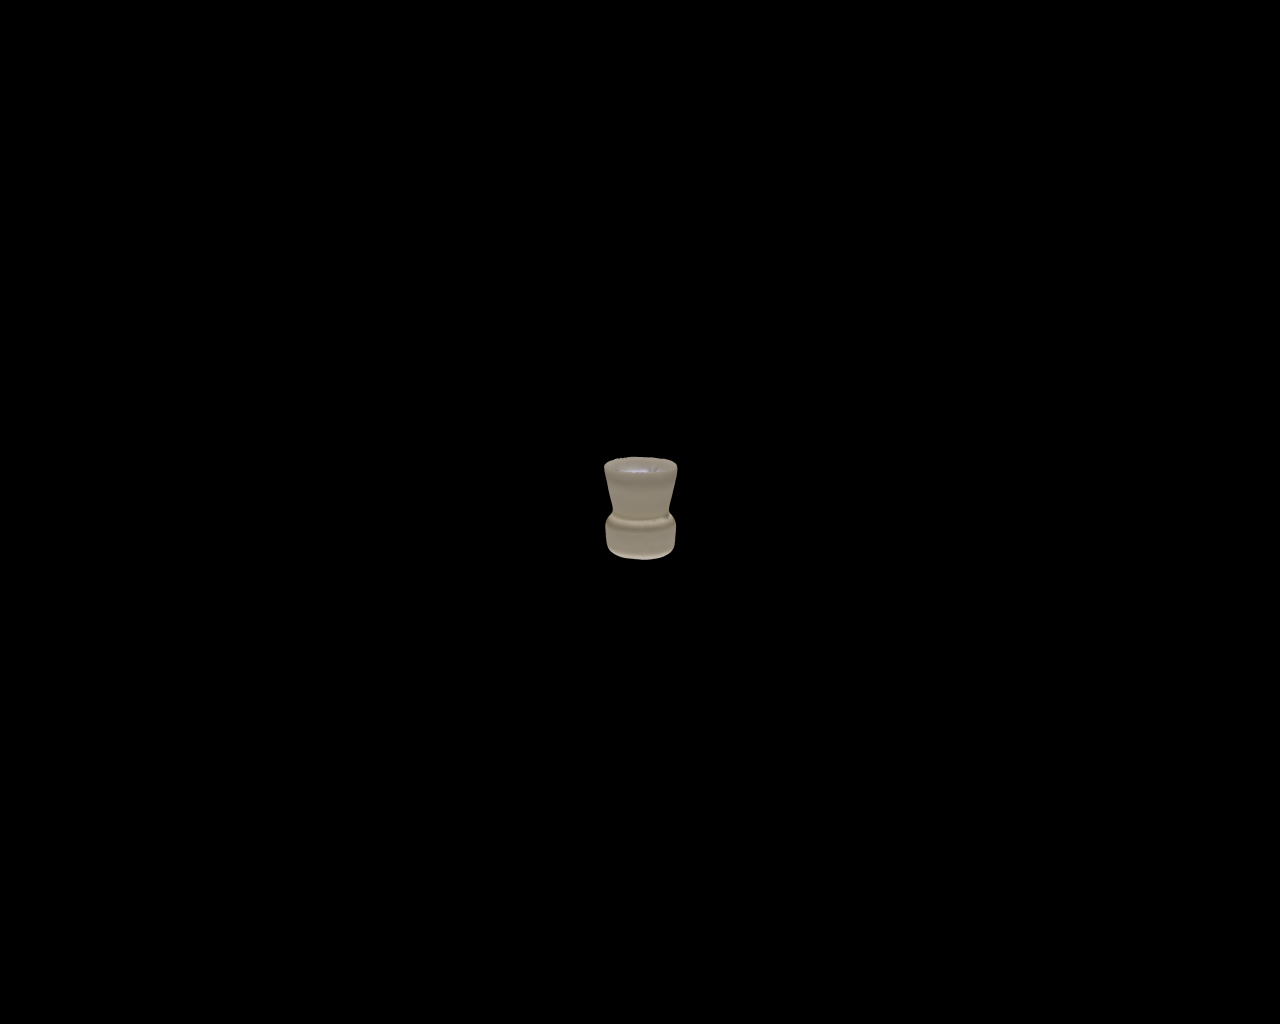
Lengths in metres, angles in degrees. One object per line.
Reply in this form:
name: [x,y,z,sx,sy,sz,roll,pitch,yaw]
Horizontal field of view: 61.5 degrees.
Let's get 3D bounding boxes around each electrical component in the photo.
electrical component: [0.001,-0.003,0.650,0.045,0.055,0.045,0,16,0]
